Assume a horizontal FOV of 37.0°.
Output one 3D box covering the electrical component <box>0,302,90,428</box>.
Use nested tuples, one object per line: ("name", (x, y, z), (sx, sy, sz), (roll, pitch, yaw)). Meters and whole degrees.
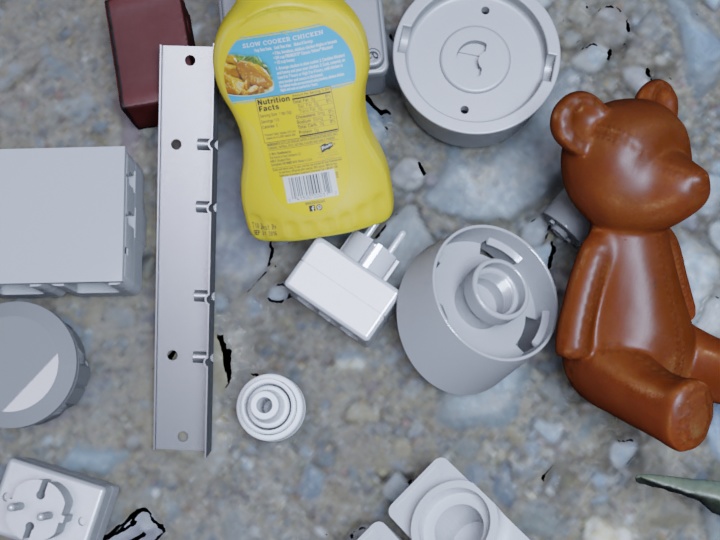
("electrical component", (-0.219, 0.063, 0.700), (0.080, 0.051, 0.080), (0, 80, 1))

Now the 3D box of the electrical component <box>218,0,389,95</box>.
("electrical component", (-0.039, -0.173, 0.733), (0.109, 0.056, 0.108), (-6, 80, 1))

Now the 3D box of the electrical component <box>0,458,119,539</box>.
("electrical component", (-0.197, 0.149, 0.672), (0.066, 0.076, 0.047), (16, 81, 4))

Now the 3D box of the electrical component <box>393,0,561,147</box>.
("electrical component", (0.076, -0.134, 0.721), (0.108, 0.060, 0.108), (0, 80, 2))

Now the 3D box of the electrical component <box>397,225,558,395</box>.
("electrical component", (0.074, 0.023, 0.683), (0.099, 0.064, 0.099), (10, 65, -22))

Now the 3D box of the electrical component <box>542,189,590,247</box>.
("electrical component", (0.153, -0.048, 0.715), (0.044, 0.044, 0.065), (42, 89, 7))

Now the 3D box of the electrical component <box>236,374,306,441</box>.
("electrical component", (-0.058, 0.087, 0.686), (0.043, 0.062, 0.043), (0, 81, 1))

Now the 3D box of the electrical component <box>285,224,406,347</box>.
("electrical component", (0.000, 0.000, 0.707), (0.066, 0.047, 0.076), (34, 83, 6))

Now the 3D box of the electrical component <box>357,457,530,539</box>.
("electrical component", (0.075, 0.207, 0.617), (0.105, 0.060, 0.186), (-45, 49, -6))

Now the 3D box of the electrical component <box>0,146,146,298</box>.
("electrical component", (-0.223, -0.029, 0.710), (0.150, 0.061, 0.089), (-1, 80, 1))
